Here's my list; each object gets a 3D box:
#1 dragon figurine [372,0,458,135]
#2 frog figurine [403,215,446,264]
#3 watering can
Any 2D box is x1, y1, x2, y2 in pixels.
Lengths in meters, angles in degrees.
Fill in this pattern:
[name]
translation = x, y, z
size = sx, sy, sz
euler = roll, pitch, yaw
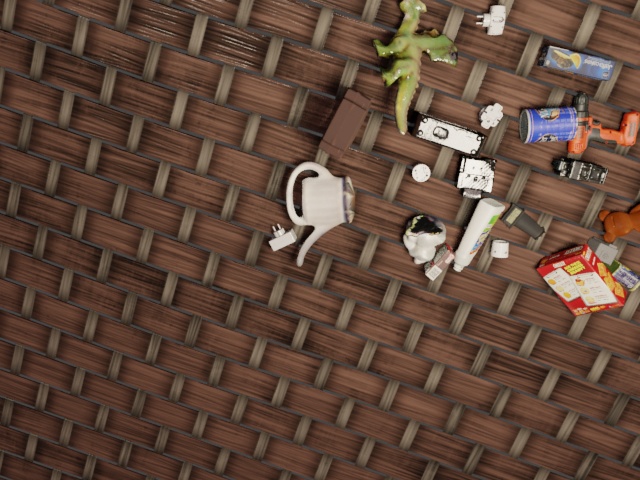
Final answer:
[dragon figurine]
translation = 0.290, -0.531, 1.523
size = 0.242, 0.122, 0.412
euler = -16, 86, 5
[frog figurine]
translation = 0.344, 0.000, 1.686
size = 0.137, 0.125, 0.156
euler = -16, 139, 2
[watering can]
translation = 0.005, -0.085, 1.682
size = 0.224, 0.105, 0.344
euler = -2, 103, 6
